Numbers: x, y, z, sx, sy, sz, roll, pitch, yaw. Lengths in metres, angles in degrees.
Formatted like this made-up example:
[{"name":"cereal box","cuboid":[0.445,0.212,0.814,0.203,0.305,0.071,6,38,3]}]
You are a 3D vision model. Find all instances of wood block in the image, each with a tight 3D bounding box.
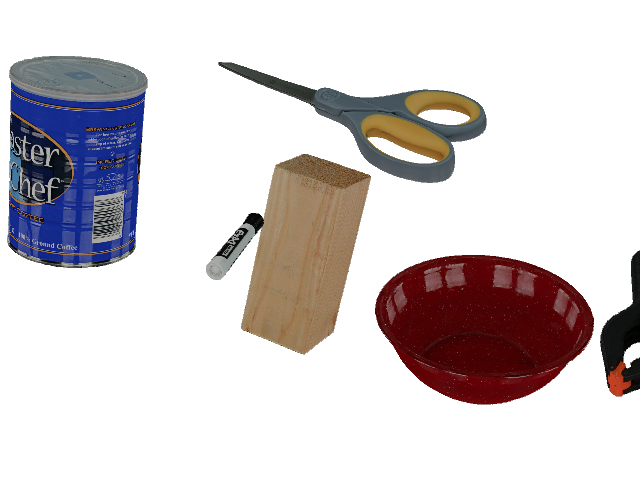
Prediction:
[{"name":"wood block","cuboid":[-0.018,0.014,1.254,0.090,0.206,0.090,20,21,18]}]

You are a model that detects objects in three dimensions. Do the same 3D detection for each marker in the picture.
[{"name":"marker","cuboid":[-0.082,0.003,1.046,0.020,0.020,0.121,0,25,18]}]

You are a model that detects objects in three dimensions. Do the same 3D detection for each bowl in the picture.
[{"name":"bowl","cuboid":[0.121,0.074,0.808,0.162,0.055,0.162,0,31,0]}]

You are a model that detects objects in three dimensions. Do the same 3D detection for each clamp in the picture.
[{"name":"clamp","cuboid":[0.301,0.071,0.971,0.171,0.039,0.120,-34,38,-26]}]

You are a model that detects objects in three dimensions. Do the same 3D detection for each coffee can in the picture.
[{"name":"coffee can","cuboid":[-0.191,-0.063,0.834,0.103,0.140,0.103,7,23,-3]}]

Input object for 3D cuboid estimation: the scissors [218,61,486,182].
[{"name":"scissors","cuboid":[0.026,-0.095,0.709,0.096,0.016,0.202,-27,45,-27]}]
